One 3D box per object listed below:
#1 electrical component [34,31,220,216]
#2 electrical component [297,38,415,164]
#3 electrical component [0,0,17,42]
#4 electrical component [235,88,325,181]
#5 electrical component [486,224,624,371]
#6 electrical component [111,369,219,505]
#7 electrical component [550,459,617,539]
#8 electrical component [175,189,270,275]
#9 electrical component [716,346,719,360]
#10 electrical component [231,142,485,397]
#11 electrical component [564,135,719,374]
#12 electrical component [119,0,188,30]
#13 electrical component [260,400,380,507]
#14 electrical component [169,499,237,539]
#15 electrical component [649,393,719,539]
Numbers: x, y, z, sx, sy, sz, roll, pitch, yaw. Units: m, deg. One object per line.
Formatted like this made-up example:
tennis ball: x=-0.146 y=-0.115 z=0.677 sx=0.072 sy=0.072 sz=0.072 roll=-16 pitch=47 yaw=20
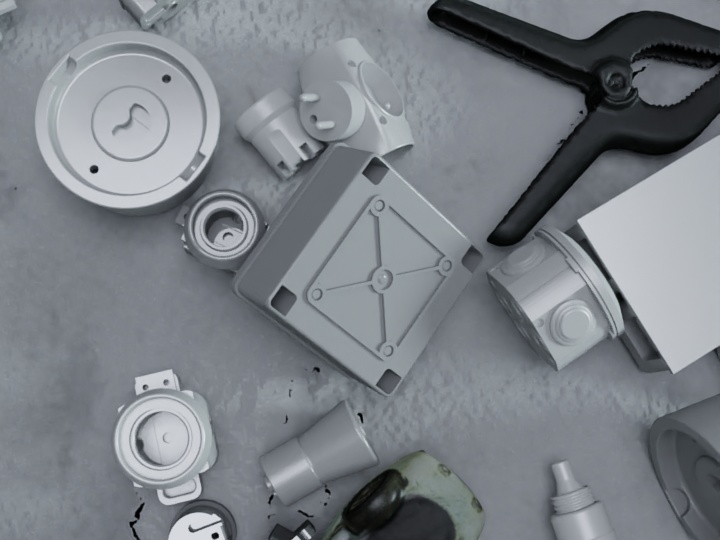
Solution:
electrical component: x=-0.138 y=-0.085 z=0.658 sx=0.108 sy=0.060 sz=0.108 roll=0 pitch=82 yaw=-3
electrical component: x=-0.011 y=-0.099 z=0.660 sx=0.044 sy=0.079 sz=0.077 roll=-32 pitch=84 yaw=30
electrical component: x=-0.254 y=-0.159 z=0.661 sx=0.081 sy=0.064 sz=0.042 roll=-24 pitch=82 yaw=-6
electrical component: x=-0.049 y=-0.084 z=0.674 sx=0.040 sy=0.040 sz=0.046 roll=-38 pitch=91 yaw=-7
electrical component: x=0.118 y=0.017 z=0.648 sx=0.051 sy=0.080 sz=0.080 roll=-34 pitch=85 yaw=-2
electrical component: x=-0.115 y=0.099 z=0.636 sx=0.058 sy=0.057 sz=0.078 roll=-13 pitch=83 yaw=-5
electrical component: x=0.132 y=0.146 z=0.653 sx=0.035 sy=0.035 sz=0.061 roll=-18 pitch=81 yaw=-5
electrical component: x=-0.081 y=-0.022 z=0.655 sx=0.066 sy=0.055 sz=0.048 roll=25 pitch=81 yaw=1
electrical component: x=0.276 y=0.059 z=0.668 sx=0.077 sy=0.044 sz=0.079 roll=-28 pitch=85 yaw=-6
electrical component: x=0.000 y=0.000 z=0.633 sx=0.109 sy=0.056 sz=0.108 roll=40 pitch=81 yaw=-31
electrical component: x=0.233 y=-0.027 z=0.669 sx=0.186 sy=0.060 sz=0.105 roll=-30 pitch=85 yaw=-6
electrical component: x=-0.127 y=-0.199 z=0.677 sx=0.078 sy=0.058 sz=0.057 roll=-42 pitch=89 yaw=-7
electrical component: x=-0.027 y=0.113 z=0.647 sx=0.065 sy=0.044 sz=0.044 roll=-29 pitch=85 yaw=-2
electrical component: x=-0.094 y=0.158 z=0.634 sx=0.040 sy=0.046 sz=0.040 roll=0 pitch=84 yaw=-4
electrical component: x=0.227 y=0.121 z=0.628 sx=0.060 sy=0.108 sz=0.108 roll=-25 pitch=84 yaw=-12
